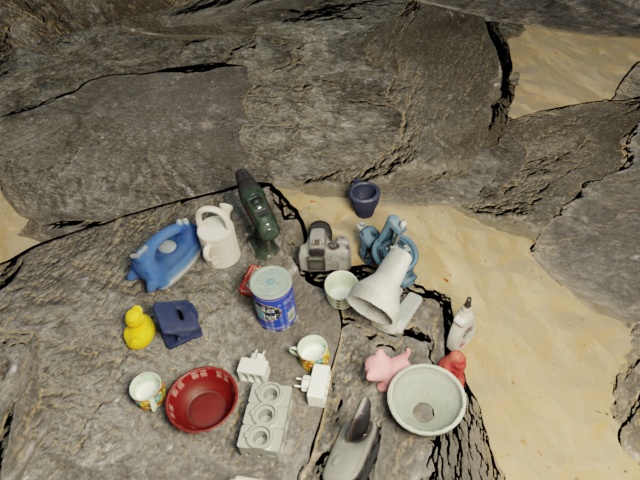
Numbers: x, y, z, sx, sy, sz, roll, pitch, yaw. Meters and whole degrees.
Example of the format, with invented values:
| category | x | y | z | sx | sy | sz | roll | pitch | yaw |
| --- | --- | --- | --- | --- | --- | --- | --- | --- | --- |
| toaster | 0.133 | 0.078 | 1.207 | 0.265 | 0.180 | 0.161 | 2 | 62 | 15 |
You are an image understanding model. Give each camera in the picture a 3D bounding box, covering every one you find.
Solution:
| category | x | y | z | sx | sy | sz | roll | pitch | yaw |
| --- | --- | --- | --- | --- | --- | --- | --- | --- | --- |
| camera | 0.014 | 0.006 | 1.566 | 0.143 | 0.101 | 0.137 | -1 | 47 | 4 |

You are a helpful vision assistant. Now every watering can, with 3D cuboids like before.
| category | x | y | z | sx | sy | sz | roll | pitch | yaw |
| --- | --- | --- | --- | --- | --- | --- | --- | --- | --- |
| watering can | -0.281 | -0.026 | 1.553 | 0.101 | 0.194 | 0.172 | -9 | 47 | -4 |

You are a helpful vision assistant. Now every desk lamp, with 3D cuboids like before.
| category | x | y | z | sx | sy | sz | roll | pitch | yaw |
| --- | --- | --- | --- | --- | --- | --- | --- | --- | --- |
| desk lamp | 0.159 | 0.130 | 1.360 | 0.117 | 0.214 | 0.203 | 23 | 53 | 24 |

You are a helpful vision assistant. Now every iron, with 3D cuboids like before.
| category | x | y | z | sx | sy | sz | roll | pitch | yaw |
| --- | --- | --- | --- | --- | --- | --- | --- | --- | --- |
| iron | -0.410 | 0.017 | 1.559 | 0.118 | 0.142 | 0.259 | 24 | 53 | 25 |

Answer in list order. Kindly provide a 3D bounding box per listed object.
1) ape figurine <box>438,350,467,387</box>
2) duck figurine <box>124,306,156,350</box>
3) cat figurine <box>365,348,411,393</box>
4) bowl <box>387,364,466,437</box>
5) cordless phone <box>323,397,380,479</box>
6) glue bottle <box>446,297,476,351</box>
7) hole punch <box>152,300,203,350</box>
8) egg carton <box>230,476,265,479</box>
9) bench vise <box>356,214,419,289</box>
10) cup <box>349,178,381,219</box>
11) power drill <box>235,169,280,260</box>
| category | x | y | z | sx | sy | sz | roll | pitch | yaw |
| --- | --- | --- | --- | --- | --- | --- | --- | --- | --- |
| ape figurine | 0.304 | 0.283 | 1.290 | 0.078 | 0.092 | 0.076 | -37 | 54 | -27 |
| duck figurine | -0.455 | 0.211 | 1.418 | 0.077 | 0.086 | 0.104 | -5 | 47 | 0 |
| cat figurine | 0.151 | 0.282 | 1.284 | 0.128 | 0.118 | 0.067 | -21 | 49 | -15 |
| bowl | 0.228 | 0.357 | 1.238 | 0.167 | 0.075 | 0.167 | -2 | 47 | 2 |
| cordless phone | 0.063 | 0.400 | 1.133 | 0.094 | 0.185 | 0.148 | 13 | 49 | 17 |
| glue bottle | 0.332 | 0.187 | 1.321 | 0.078 | 0.173 | 0.037 | -37 | 55 | -27 |
| hole punch | -0.353 | 0.197 | 1.420 | 0.101 | 0.091 | 0.108 | -23 | 49 | -16 |
| egg carton | -0.124 | 0.521 | 1.113 | 0.150 | 0.069 | 0.107 | 5 | 47 | 9 |
| bench vise | 0.162 | 0.007 | 1.472 | 0.206 | 0.220 | 0.122 | 25 | 53 | 25 |
| cup | 0.125 | -0.118 | 1.678 | 0.092 | 0.095 | 0.117 | -18 | 48 | -12 |
| power drill | -0.169 | -0.056 | 1.564 | 0.076 | 0.209 | 0.229 | -21 | 49 | -15 |
